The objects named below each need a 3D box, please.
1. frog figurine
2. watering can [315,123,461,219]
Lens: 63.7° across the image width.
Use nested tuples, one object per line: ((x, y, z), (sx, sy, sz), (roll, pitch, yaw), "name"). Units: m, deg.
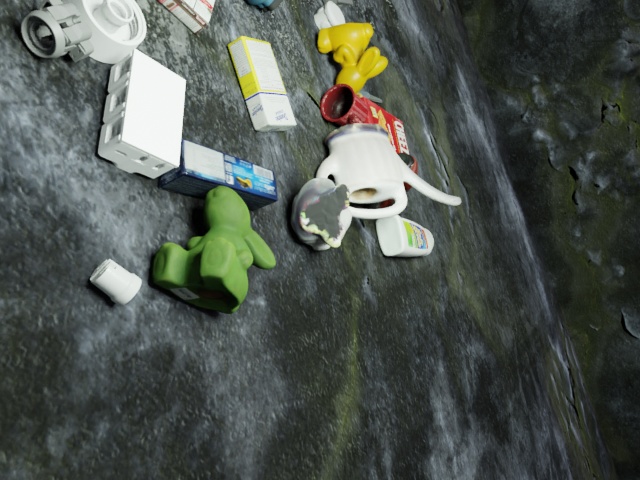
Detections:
((0.003, -0.050, 1.001), (0.160, 0.123, 0.137), (-142, -138, -86), "frog figurine")
((0.144, -0.152, 1.154), (0.348, 0.102, 0.228), (-4, 68, -23), "watering can")
